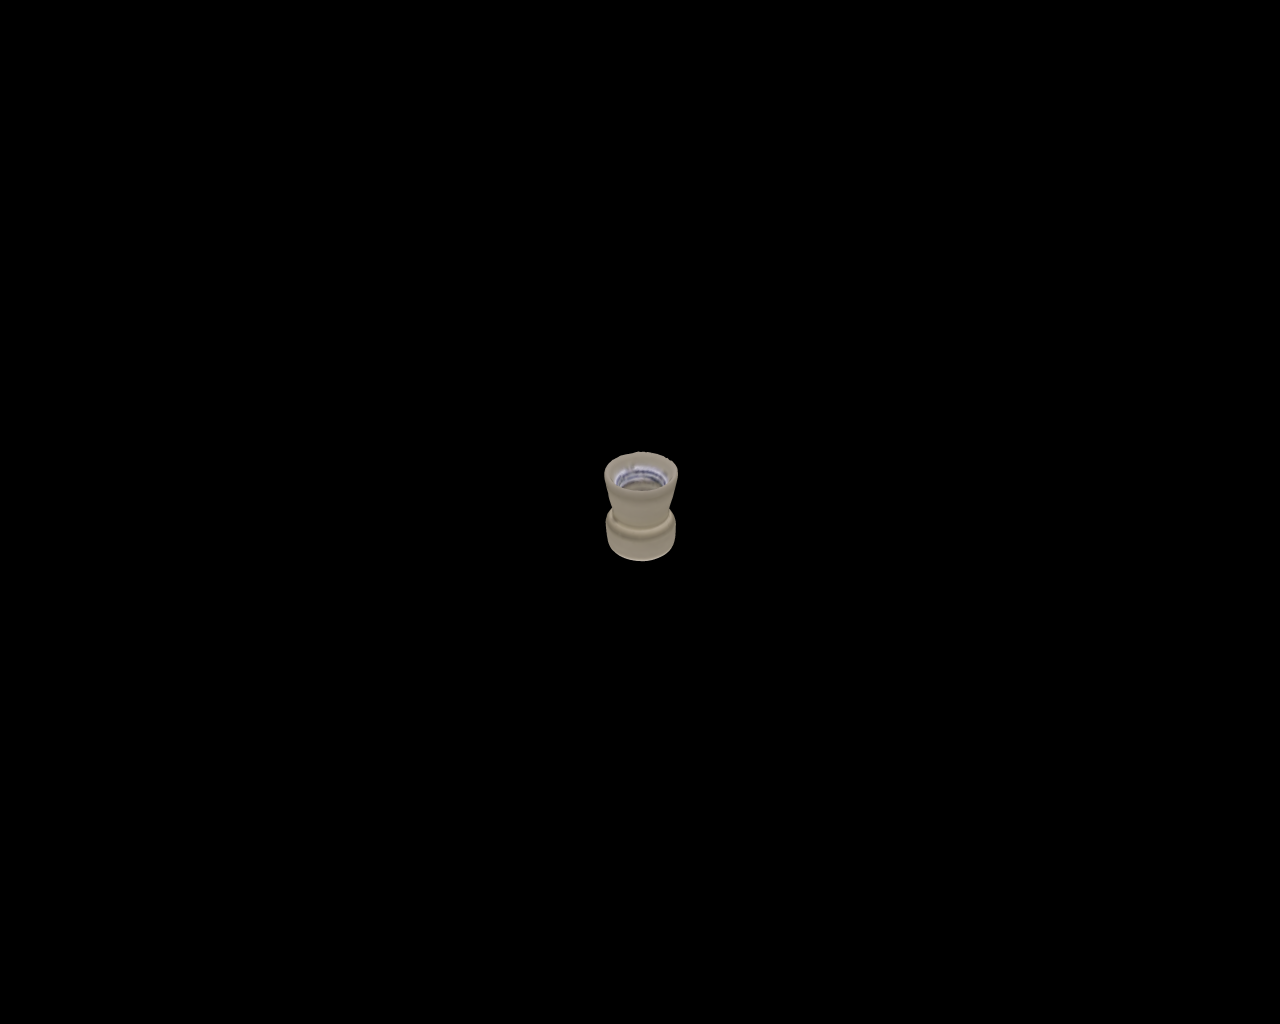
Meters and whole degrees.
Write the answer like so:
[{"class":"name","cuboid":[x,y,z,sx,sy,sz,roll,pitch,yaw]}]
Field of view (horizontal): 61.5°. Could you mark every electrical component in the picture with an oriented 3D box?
[{"class":"electrical component","cuboid":[0.001,-0.003,0.650,0.045,0.055,0.045,0,36,0]}]
